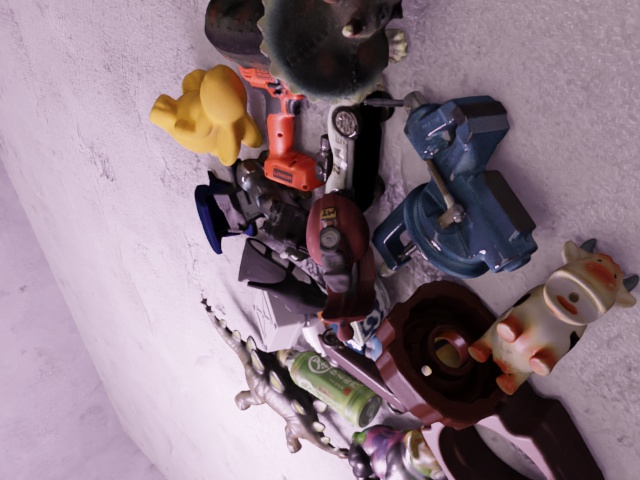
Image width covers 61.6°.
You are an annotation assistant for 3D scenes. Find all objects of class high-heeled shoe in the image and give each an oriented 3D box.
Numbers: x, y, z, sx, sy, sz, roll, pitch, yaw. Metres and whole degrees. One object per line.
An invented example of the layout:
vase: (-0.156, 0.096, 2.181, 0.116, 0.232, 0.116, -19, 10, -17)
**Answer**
high-heeled shoe: (-0.062, 0.056, 0.925, 0.249, 0.145, 0.086, -120, 44, -70)

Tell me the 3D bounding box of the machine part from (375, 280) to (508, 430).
machine part: (0.153, 0.139, 0.656, 0.179, 0.179, 0.056, 47, 145, 15)

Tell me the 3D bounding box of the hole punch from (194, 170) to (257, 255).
hole punch: (-0.192, -0.045, 1.003, 0.116, 0.092, 0.142, 21, 135, 46)

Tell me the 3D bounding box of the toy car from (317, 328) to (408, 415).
toy car: (0.078, 0.216, 0.907, 0.202, 0.053, 0.089, 32, 157, 32)

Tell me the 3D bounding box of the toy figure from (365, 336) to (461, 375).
toy figure: (0.138, 0.171, 0.767, 0.180, 0.089, 0.082, 6, 129, 46)

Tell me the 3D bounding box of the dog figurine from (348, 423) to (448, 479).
dog figurine: (0.139, 0.343, 0.893, 0.192, 0.108, 0.219, 35, 136, 33)

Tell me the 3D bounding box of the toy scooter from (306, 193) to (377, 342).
toy scooter: (0.027, 0.041, 0.644, 0.075, 0.135, 0.183, -8, 118, 14)

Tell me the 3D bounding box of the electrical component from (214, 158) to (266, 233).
electrical component: (-0.139, -0.078, 0.922, 0.048, 0.075, 0.119, 3, 123, 48)

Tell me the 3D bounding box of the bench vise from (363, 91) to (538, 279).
bench vise: (0.121, -0.039, 0.602, 0.224, 0.129, 0.240, 53, 141, 11)

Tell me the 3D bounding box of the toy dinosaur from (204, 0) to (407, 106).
toy dinosaur: (-0.050, -0.238, 0.586, 0.405, 0.192, 0.131, 19, 128, 40)

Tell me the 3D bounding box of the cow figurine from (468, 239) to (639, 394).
cow figurine: (0.244, 0.079, 0.560, 0.085, 0.127, 0.194, 45, 158, 19)

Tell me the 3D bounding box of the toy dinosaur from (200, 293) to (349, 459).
toy dinosaur: (-0.103, 0.305, 1.160, 0.472, 0.105, 0.198, 38, 134, 10)

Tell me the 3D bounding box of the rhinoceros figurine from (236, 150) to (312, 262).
rhinoceros figurine: (-0.070, -0.052, 0.859, 0.190, 0.073, 0.112, 55, 144, 3)

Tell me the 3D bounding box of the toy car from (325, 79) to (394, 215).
toy car: (0.045, -0.108, 0.674, 0.056, 0.073, 0.201, 31, 137, 32)

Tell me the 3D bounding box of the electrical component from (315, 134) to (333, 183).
electrical component: (0.019, -0.105, 0.717, 0.021, 0.063, 0.093, 34, 140, 30)

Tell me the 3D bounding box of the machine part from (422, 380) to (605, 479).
machine part: (0.254, 0.288, 0.722, 0.201, 0.087, 0.201, -26, 96, 54)

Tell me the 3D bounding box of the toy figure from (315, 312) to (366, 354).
toy figure: (0.030, 0.128, 0.892, 0.155, 0.057, 0.064, 37, 98, 33)

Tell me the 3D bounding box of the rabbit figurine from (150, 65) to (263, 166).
rabbit figurine: (-0.165, -0.193, 0.824, 0.162, 0.122, 0.173, 56, 145, -6)

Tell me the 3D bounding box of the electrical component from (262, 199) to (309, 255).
electrical component: (-0.002, -0.002, 0.769, 0.134, 0.058, 0.115, 25, -179, -32)
